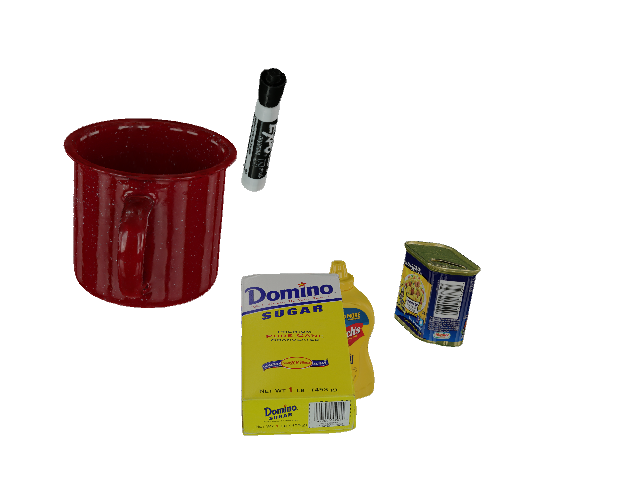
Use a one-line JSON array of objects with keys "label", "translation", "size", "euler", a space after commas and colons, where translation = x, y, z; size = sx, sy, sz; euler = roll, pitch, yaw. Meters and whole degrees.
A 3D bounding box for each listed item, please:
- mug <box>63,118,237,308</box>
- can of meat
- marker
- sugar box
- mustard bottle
[{"label": "mug", "translation": [-0.095, -0.010, 0.584], "size": [0.093, 0.081, 0.117], "euler": [4, 24, -5]}, {"label": "can of meat", "translation": [0.119, 0.055, 1.113], "size": [0.057, 0.084, 0.102], "euler": [5, 14, -18]}, {"label": "marker", "translation": [-0.042, -0.081, 0.788], "size": [0.020, 0.020, 0.121], "euler": [0, -37, -12]}, {"label": "sugar box", "translation": [-0.023, 0.092, 0.922], "size": [0.093, 0.048, 0.176], "euler": [-1, 35, -5]}, {"label": "mustard bottle", "translation": [0.024, 0.119, 1.430], "size": [0.096, 0.192, 0.058], "euler": [-2, 18, -6]}]
